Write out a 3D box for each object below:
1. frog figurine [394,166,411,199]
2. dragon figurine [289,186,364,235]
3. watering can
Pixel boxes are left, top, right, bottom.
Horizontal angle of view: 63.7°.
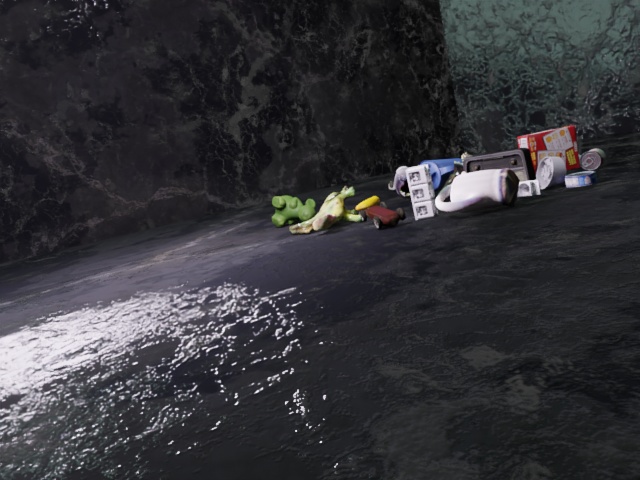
[{"bbox_3d":[0.365,-0.246,2.109,0.121,0.136,0.163,-38,17,24],"label":"frog figurine"},{"bbox_3d":[0.005,-0.088,1.741,0.244,0.121,0.411,-21,9,-10],"label":"dragon figurine"},{"bbox_3d":[0.463,-0.157,1.492,0.223,0.103,0.353,-6,20,31],"label":"watering can"}]
